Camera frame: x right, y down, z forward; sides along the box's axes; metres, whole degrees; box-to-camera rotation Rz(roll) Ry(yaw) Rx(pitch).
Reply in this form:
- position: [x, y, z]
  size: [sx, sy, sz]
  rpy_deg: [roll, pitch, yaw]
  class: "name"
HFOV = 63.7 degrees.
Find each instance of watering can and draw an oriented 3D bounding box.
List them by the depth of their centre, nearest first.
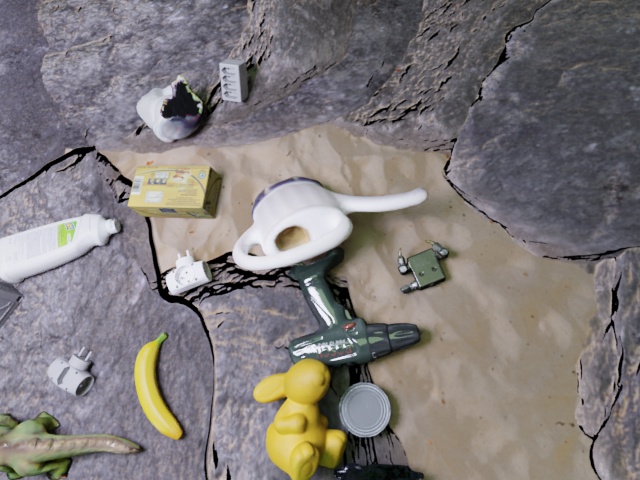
- position: [0.003, -0.047, 0.935]
  size: [0.348, 0.102, 0.228]
  rpy_deg: [-22, 31, -7]
  class: "watering can"

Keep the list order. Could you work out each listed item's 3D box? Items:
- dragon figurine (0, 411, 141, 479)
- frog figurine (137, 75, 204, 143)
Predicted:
- position: [-0.543, 0.344, 0.873]
  size: [0.409, 0.238, 0.124]
  rpy_deg: [-7, 65, 12]
  class: "dragon figurine"
- position: [-0.338, -0.282, 1.151]
  size: [0.158, 0.122, 0.139]
  rpy_deg: [-11, 73, 47]
  class: "frog figurine"
